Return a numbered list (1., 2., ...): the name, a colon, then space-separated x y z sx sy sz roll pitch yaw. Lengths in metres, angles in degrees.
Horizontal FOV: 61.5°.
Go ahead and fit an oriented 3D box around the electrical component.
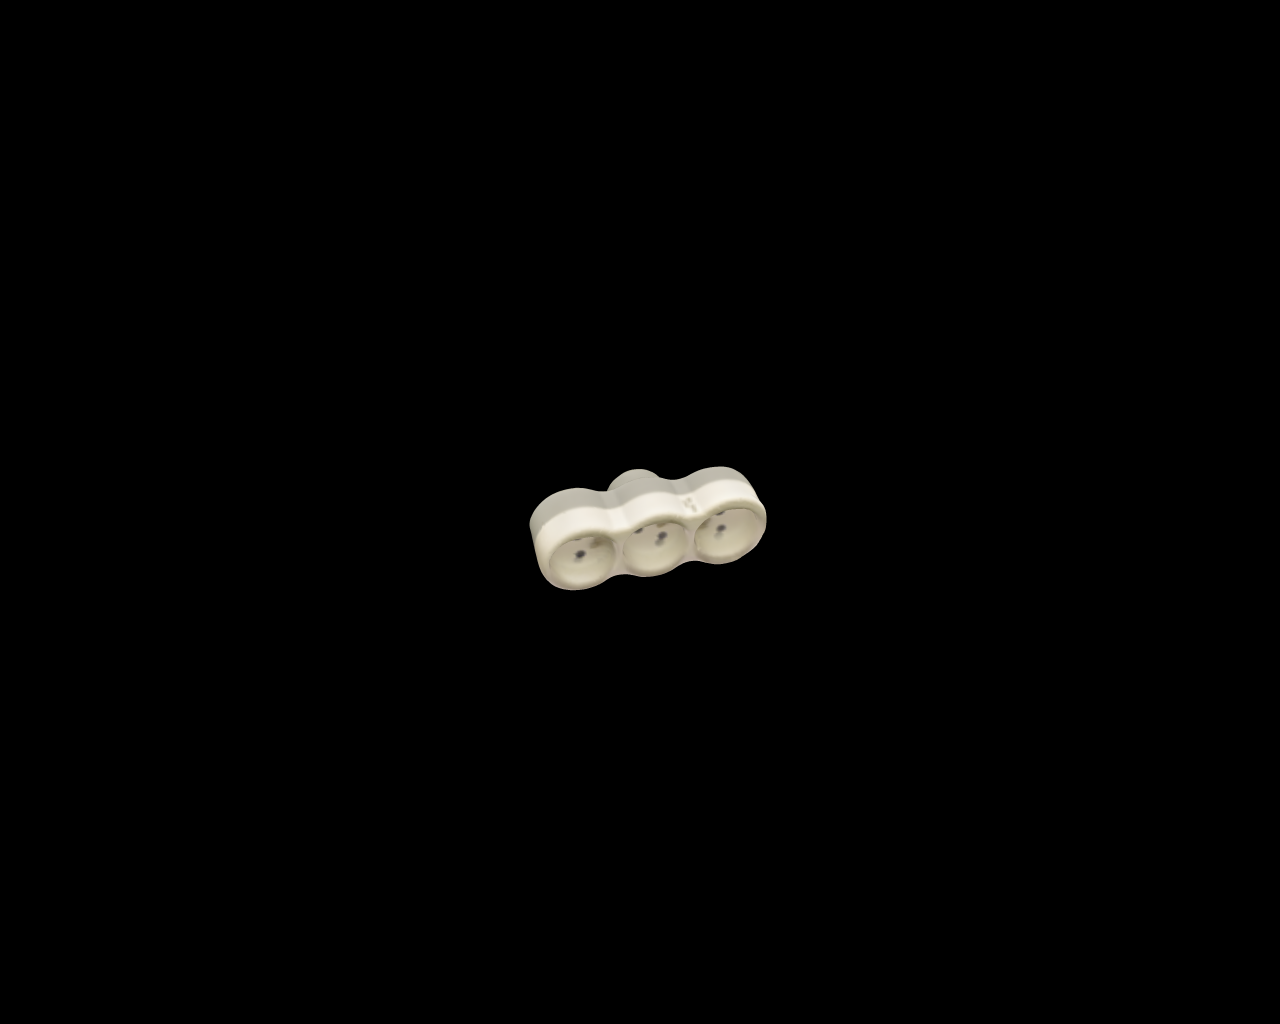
1. electrical component: 0.001 -0.003 0.650 0.138 0.052 0.074 -10 43 -11
